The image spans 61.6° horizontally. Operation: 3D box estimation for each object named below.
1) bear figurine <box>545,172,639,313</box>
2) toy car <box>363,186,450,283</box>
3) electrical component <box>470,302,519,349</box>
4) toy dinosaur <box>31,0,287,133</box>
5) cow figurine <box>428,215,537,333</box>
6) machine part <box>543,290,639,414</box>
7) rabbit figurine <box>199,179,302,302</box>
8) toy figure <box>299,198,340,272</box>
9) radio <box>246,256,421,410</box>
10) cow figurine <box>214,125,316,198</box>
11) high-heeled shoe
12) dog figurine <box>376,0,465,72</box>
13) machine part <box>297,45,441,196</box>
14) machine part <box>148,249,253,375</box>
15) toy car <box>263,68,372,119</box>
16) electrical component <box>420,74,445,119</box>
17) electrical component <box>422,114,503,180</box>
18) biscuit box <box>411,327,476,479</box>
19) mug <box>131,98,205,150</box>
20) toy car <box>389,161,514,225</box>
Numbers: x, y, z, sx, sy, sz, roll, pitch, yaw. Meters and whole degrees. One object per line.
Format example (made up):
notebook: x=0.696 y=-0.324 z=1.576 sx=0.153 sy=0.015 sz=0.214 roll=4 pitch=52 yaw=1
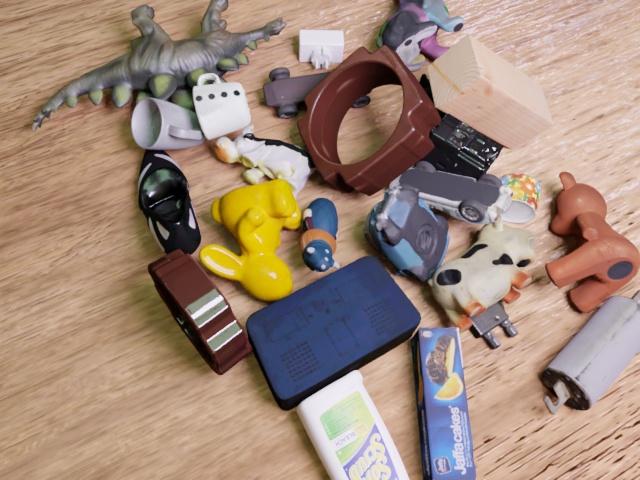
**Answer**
bear figurine: x=0.407 y=-0.007 z=0.847 sx=0.132 sy=0.120 sz=0.196 roll=-39 pitch=34 yaw=22
toy car: x=0.119 y=-0.009 z=0.819 sx=0.103 sy=0.161 sz=0.109 roll=3 pitch=62 yaw=48
electrical component: x=0.252 y=0.116 z=0.814 sx=0.063 sy=0.021 sz=0.094 roll=-29 pitch=67 yaw=-17
toy dinosaur: x=-0.277 y=-0.307 z=0.949 sx=0.472 sy=0.105 sz=0.198 roll=-19 pitch=70 yaw=-8
cow figurine: x=0.248 y=0.038 z=0.808 sx=0.195 sy=0.085 sz=0.127 roll=-27 pitch=62 yaw=-21
machine part: x=0.402 y=0.160 z=0.772 sx=0.243 sy=0.079 sz=0.079 roll=-39 pitch=72 yaw=-20
rabbit figurine: x=-0.096 y=0.010 z=0.798 sx=0.162 sy=0.122 sz=0.173 roll=-13 pitch=84 yaw=-9
toy figure: x=0.000 y=-0.003 z=0.816 sx=0.064 sy=0.057 sz=0.154 roll=12 pitch=41 yaw=-5
radio: x=0.015 y=0.126 z=0.767 sx=0.230 sy=0.073 sz=0.131 roll=-26 pitch=67 yaw=-17
cow figurine: x=-0.089 y=-0.140 z=0.894 sx=0.167 sy=0.068 sz=0.098 roll=31 pitch=61 yaw=8
high-heeled shoe: x=-0.237 y=-0.076 z=0.809 sx=0.086 sy=0.145 sz=0.249 roll=-21 pitch=68 yaw=-14
dog figurine: x=0.172 y=-0.441 z=1.044 sx=0.192 sy=0.108 sz=0.219 roll=-18 pitch=62 yaw=-9
machine part: x=0.075 y=-0.188 z=0.864 sx=0.201 sy=0.087 sz=0.201 roll=-37 pitch=57 yaw=22
machine part: x=-0.161 y=0.095 z=0.720 sx=0.056 sy=0.179 sz=0.179 roll=-36 pitch=71 yaw=-21
toy car: x=-0.002 y=-0.273 z=0.975 sx=0.202 sy=0.053 sz=0.089 roll=-12 pitch=86 yaw=-8
electrical component: x=0.198 y=-0.241 z=0.960 sx=0.048 sy=0.074 sz=0.119 roll=-24 pitch=72 yaw=-15
electrical component: x=0.214 y=-0.138 z=0.887 sx=0.134 sy=0.114 sz=0.058 roll=33 pitch=61 yaw=13
biscuit box: x=0.166 y=0.223 z=0.733 sx=0.059 sy=0.062 sz=0.203 roll=0 pitch=63 yaw=-3
mug: x=-0.233 y=-0.185 z=0.879 sx=0.110 sy=0.107 sz=0.080 roll=15 pitch=104 yaw=33
toy car: x=0.203 y=-0.074 z=0.850 sx=0.202 sy=0.056 sz=0.073 roll=19 pitch=59 yaw=37
